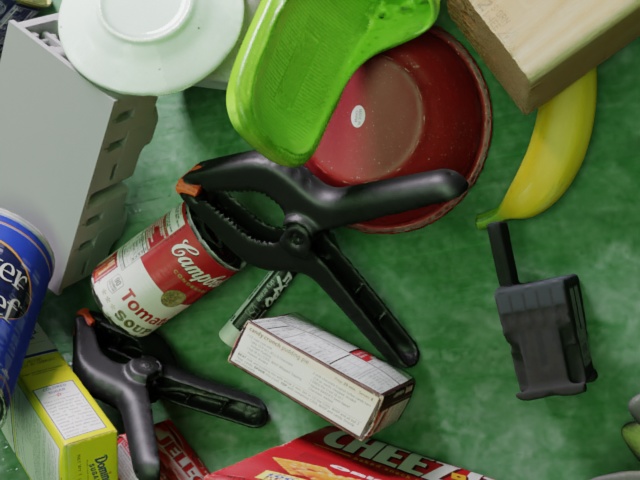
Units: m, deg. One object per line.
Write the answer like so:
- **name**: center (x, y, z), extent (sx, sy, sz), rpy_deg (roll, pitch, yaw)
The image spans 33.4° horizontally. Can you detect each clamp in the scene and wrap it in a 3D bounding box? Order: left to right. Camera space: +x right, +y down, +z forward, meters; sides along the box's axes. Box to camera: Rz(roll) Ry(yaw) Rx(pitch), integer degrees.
- **clamp**: center (-0.136, 0.114, 0.802), extent (0.172, 0.120, 0.039), rpy_deg (29, 120, 22)
- **clamp**: center (-0.005, 0.001, 0.753), extent (0.210, 0.036, 0.165), rpy_deg (17, 125, 19)

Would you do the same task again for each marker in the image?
- **marker**: center (-0.034, 0.032, 0.806), extent (0.020, 0.020, 0.121), rpy_deg (43, 105, 15)

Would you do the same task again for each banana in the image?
- **banana**: center (0.153, -0.098, 0.722), extent (0.070, 0.037, 0.198), rpy_deg (12, 95, 19)

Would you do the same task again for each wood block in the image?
- **wood block**: center (0.186, -0.179, 0.654), extent (0.206, 0.090, 0.090), rpy_deg (-35, 79, 3)

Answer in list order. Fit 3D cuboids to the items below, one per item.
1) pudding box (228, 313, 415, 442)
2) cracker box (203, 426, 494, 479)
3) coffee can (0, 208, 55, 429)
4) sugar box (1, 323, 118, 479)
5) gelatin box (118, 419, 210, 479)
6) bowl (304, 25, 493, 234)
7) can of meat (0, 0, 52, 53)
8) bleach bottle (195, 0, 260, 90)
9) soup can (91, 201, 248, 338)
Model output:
- **pudding box**: center (0.003, 0.094, 0.756), extent (0.114, 0.090, 0.039), rpy_deg (26, 99, 18)
- **cracker box**: center (0.035, 0.185, 0.679), extent (0.164, 0.213, 0.072), rpy_deg (16, 95, 20)
- **coffee can**: center (-0.255, 0.058, 0.760), extent (0.103, 0.102, 0.140), rpy_deg (-17, 41, 20)
- **sugar box**: center (-0.205, 0.137, 0.806), extent (0.176, 0.048, 0.093), rpy_deg (41, 134, 48)
- **gelatin box**: center (-0.115, 0.183, 0.812), extent (0.030, 0.073, 0.089), rpy_deg (-43, 76, 16)
- **bowl**: center (0.037, -0.084, 0.758), extent (0.162, 0.055, 0.162), rpy_deg (0, 91, 21)
- **can of meat**: center (-0.285, -0.205, 0.880), extent (0.084, 0.057, 0.102), rpy_deg (-41, 76, 20)
- **bleach bottle**: center (-0.069, -0.241, 0.793), extent (0.103, 0.068, 0.251), rpy_deg (9, 92, 21)
- **soup can**: center (-0.115, 0.021, 0.811), extent (0.102, 0.068, 0.068), rpy_deg (-35, 79, 18)
